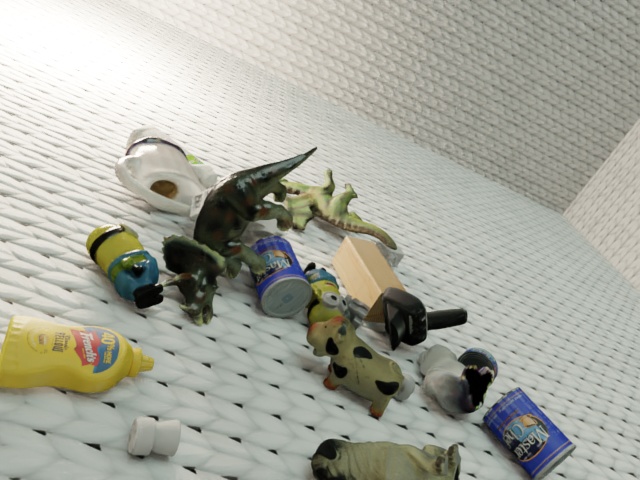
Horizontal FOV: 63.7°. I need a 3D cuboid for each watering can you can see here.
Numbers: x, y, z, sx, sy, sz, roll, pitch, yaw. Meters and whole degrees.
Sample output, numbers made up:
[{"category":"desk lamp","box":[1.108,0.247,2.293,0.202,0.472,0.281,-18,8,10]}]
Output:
[{"category":"watering can","box":[-0.314,-0.122,1.186,0.345,0.103,0.229,21,28,-45]}]

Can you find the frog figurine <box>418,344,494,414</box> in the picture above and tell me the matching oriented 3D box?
[{"category":"frog figurine","box":[0.259,0.284,1.061,0.138,0.122,0.159,-6,6,-40]}]

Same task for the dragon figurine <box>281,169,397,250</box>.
[{"category":"dragon figurine","box":[0.004,-0.073,1.441,0.245,0.119,0.416,-22,50,-35]}]
